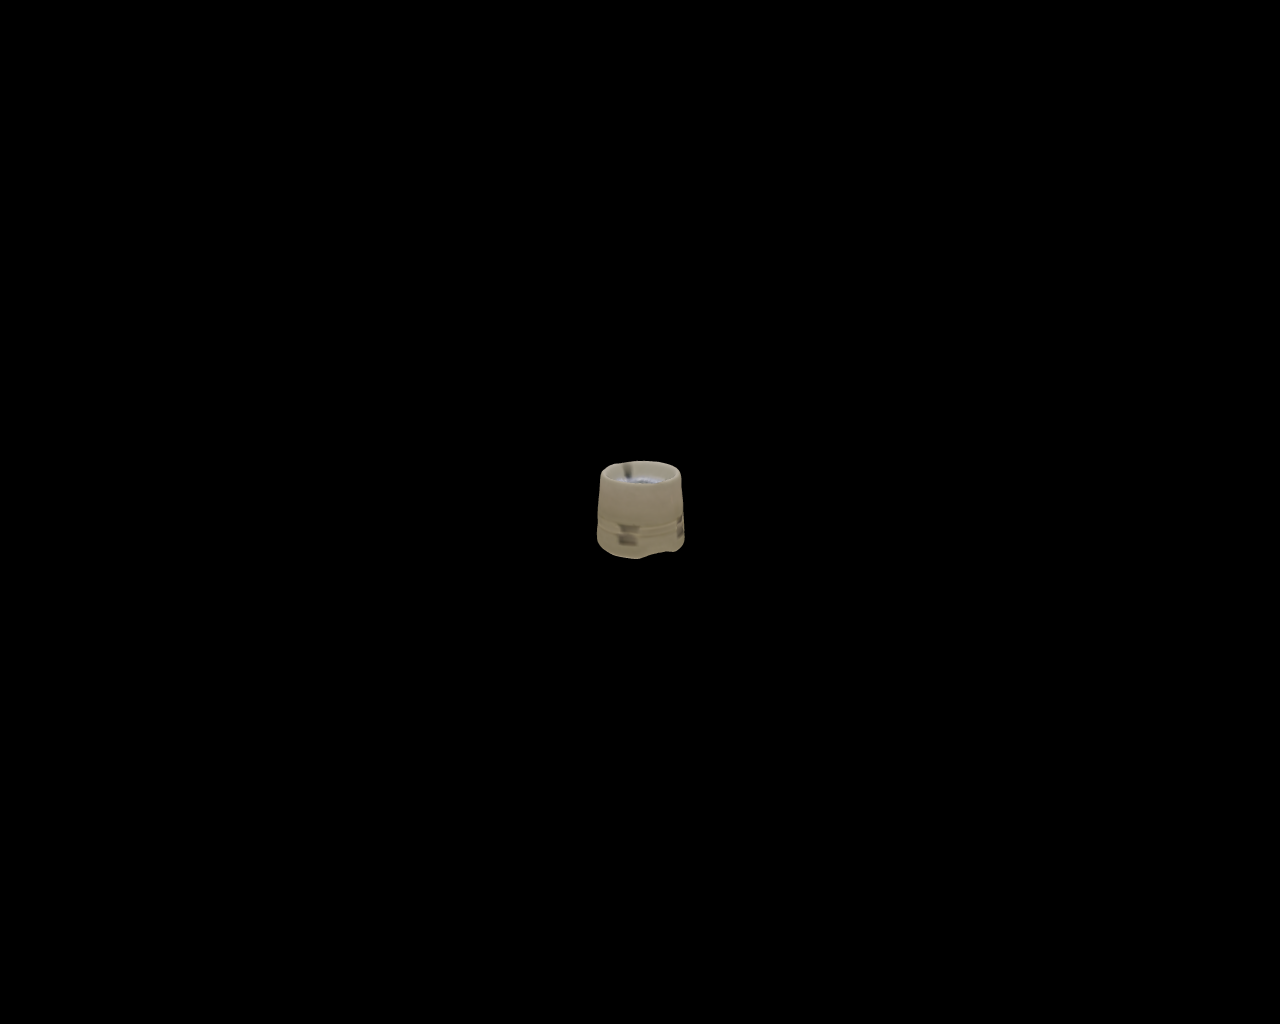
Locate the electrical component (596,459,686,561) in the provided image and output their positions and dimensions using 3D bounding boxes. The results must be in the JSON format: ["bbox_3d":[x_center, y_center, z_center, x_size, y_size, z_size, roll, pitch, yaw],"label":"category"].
[{"bbox_3d":[0.001,-0.003,0.650,0.055,0.047,0.055,0,20,0],"label":"electrical component"}]
